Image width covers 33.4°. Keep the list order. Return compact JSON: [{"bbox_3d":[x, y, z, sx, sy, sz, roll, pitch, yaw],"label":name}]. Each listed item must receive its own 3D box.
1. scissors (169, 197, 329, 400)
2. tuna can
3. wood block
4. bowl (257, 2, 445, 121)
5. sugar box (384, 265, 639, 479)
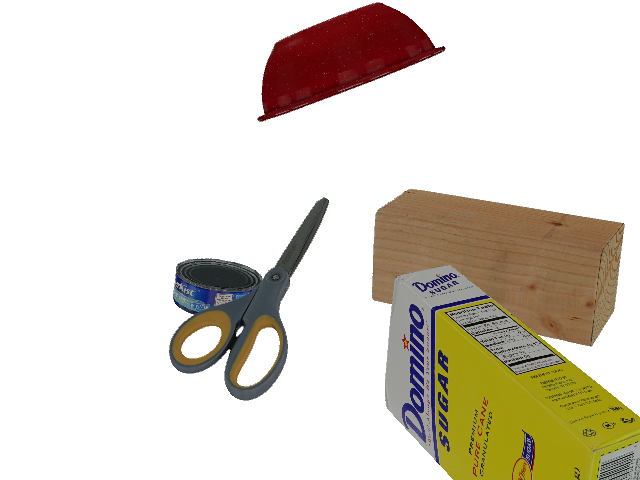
[{"bbox_3d":[-0.054,0.037,0.811,0.096,0.201,0.016,1,-45,10],"label":"scissors"},{"bbox_3d":[-0.101,0.048,1.048,0.086,0.034,0.086,9,17,-3],"label":"tuna can"},{"bbox_3d":[0.159,0.019,0.973,0.206,0.090,0.090,11,22,25],"label":"wood block"},{"bbox_3d":[0.015,-0.149,0.859,0.162,0.055,0.162,-21,8,3],"label":"bowl"},{"bbox_3d":[0.095,0.092,0.561,0.048,0.093,0.176,-11,29,-27],"label":"sugar box"}]
